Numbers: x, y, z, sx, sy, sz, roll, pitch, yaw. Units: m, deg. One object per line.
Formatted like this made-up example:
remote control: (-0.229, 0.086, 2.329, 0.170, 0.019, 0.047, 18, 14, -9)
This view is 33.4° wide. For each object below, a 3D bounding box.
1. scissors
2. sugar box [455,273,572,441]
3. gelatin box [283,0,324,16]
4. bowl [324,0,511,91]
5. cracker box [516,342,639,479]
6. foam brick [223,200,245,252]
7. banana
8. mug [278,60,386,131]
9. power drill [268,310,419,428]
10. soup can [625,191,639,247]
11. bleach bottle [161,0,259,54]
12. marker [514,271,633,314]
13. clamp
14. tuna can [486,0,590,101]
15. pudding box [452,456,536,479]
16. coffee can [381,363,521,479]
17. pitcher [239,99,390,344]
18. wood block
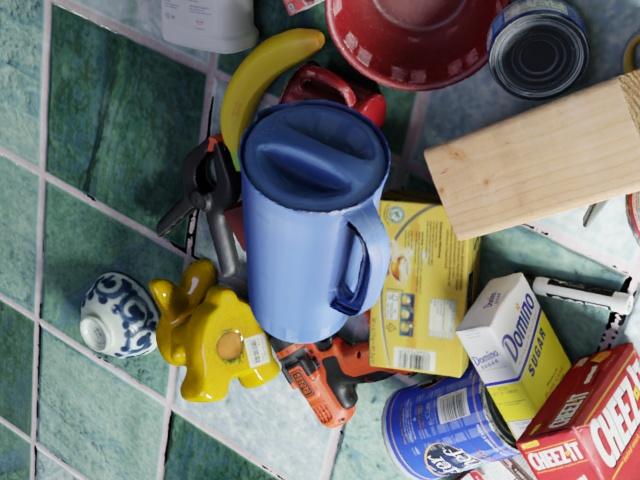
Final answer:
scissors: (0.262, -0.102, 0.918, 0.096, 0.016, 0.202, 49, 132, 8)
sugar box: (0.201, 0.129, 1.018, 0.048, 0.093, 0.176, -15, 112, 39)
gelatin box: (-0.007, -0.266, 1.024, 0.089, 0.030, 0.073, -15, 103, 40)
bowl: (0.086, -0.215, 0.941, 0.162, 0.055, 0.162, 5, 127, 6)
cracker box: (0.286, 0.225, 0.970, 0.072, 0.163, 0.213, -27, 96, 40)
foam brick: (-0.055, -0.027, 1.172, 0.078, 0.051, 0.053, -16, 104, 41)
banana: (-0.060, -0.161, 1.114, 0.069, 0.037, 0.198, 44, 131, 9)
mug: (0.011, -0.126, 1.038, 0.082, 0.093, 0.117, 24, 153, 19)
power drill: (0.023, 0.107, 1.181, 0.188, 0.057, 0.184, -30, 94, 44)
soup can: (0.314, -0.030, 0.881, 0.102, 0.068, 0.068, -20, 100, 41)
bleach bottle: (-0.112, -0.318, 1.056, 0.103, 0.068, 0.251, 17, 120, 28)
marker: (0.235, 0.049, 1.014, 0.121, 0.020, 0.020, 12, 120, 32)
clamp: (-0.138, -0.048, 1.231, 0.120, 0.039, 0.171, 18, 117, 22)
tuna can: (0.185, -0.162, 0.907, 0.086, 0.033, 0.086, 4, 127, 4)
pudding box: (0.195, 0.276, 1.151, 0.090, 0.039, 0.114, 44, 133, 9)
coffee can: (0.147, 0.184, 1.095, 0.141, 0.102, 0.103, -29, 94, 42)
pitcher: (-0.007, 0.001, 1.012, 0.145, 0.149, 0.243, 9, 143, 3)
wood block: (0.203, -0.073, 0.908, 0.207, 0.090, 0.090, -18, 94, 47)
